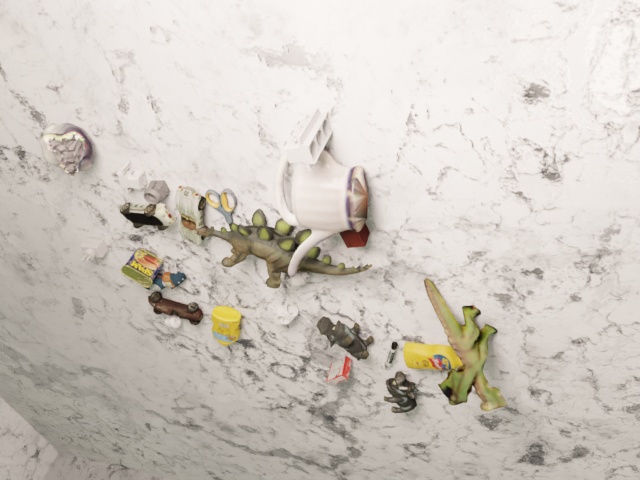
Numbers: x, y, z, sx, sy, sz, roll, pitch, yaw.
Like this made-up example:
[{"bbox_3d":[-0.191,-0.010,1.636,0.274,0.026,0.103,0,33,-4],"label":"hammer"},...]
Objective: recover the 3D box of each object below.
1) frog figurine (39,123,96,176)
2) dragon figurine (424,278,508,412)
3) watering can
[{"bbox_3d":[-0.658,-0.241,1.343,0.135,0.123,0.160,41,169,-30],"label":"frog figurine"},{"bbox_3d":[0.368,0.309,1.353,0.406,0.248,0.121,42,137,-22],"label":"dragon figurine"},{"bbox_3d":[0.004,-0.061,1.210,0.224,0.106,0.341,5,114,19],"label":"watering can"}]
